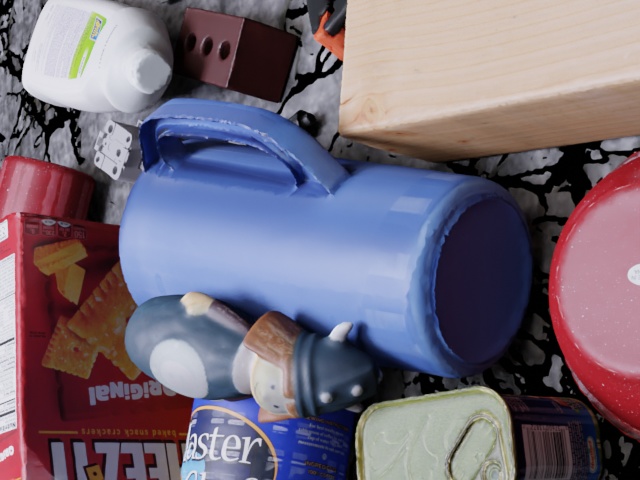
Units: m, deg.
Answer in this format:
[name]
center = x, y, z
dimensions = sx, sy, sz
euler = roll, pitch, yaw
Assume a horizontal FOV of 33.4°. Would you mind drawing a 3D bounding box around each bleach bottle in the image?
[bleach bottle]
center = -0.175, -0.141, 0.858
dimensions = 0.251, 0.068, 0.102
euler = 30, 104, 59

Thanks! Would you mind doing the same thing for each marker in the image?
[marker]
center = -0.046, -0.062, 0.779
dimensions = 0.121, 0.020, 0.020
euler = -29, 62, 40

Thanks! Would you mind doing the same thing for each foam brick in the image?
[foam brick]
center = -0.064, -0.137, 0.790
dimensions = 0.078, 0.051, 0.053
euler = 22, 98, 47

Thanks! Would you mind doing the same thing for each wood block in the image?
[wood block]
center = 0.115, -0.101, 0.563
dimensions = 0.207, 0.090, 0.091
euler = -5, 78, 47

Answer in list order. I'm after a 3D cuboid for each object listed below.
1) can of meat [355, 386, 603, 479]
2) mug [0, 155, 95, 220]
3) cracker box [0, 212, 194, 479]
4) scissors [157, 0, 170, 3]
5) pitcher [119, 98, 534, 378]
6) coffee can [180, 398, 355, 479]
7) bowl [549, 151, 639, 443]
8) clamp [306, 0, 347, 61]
[can of meat]
center = 0.084, 0.111, 0.557
dimensions = 0.102, 0.083, 0.057
euler = -19, 68, 44
[mug]
center = -0.247, -0.025, 0.947
dimensions = 0.117, 0.093, 0.081
euler = 153, 131, -82
[cracker box]
center = -0.151, 0.096, 0.754
dimensions = 0.072, 0.163, 0.214
euler = -25, 64, 44
[scissors]
center = -0.062, -0.203, 0.827
dimensions = 0.202, 0.016, 0.096
euler = -31, 61, 39
[pitcher]
center = -0.004, 0.001, 0.635
dimensions = 0.243, 0.149, 0.145
euler = 8, 88, 44
[coffee can]
center = -0.035, 0.152, 0.646
dimensions = 0.103, 0.102, 0.140
euler = -10, 64, 46
[bowl]
center = 0.166, 0.022, 0.509
dimensions = 0.162, 0.055, 0.162
euler = -12, 73, 45
[clamp]
center = 0.033, -0.213, 0.685
dimensions = 0.165, 0.036, 0.210
euler = 10, 73, 51
